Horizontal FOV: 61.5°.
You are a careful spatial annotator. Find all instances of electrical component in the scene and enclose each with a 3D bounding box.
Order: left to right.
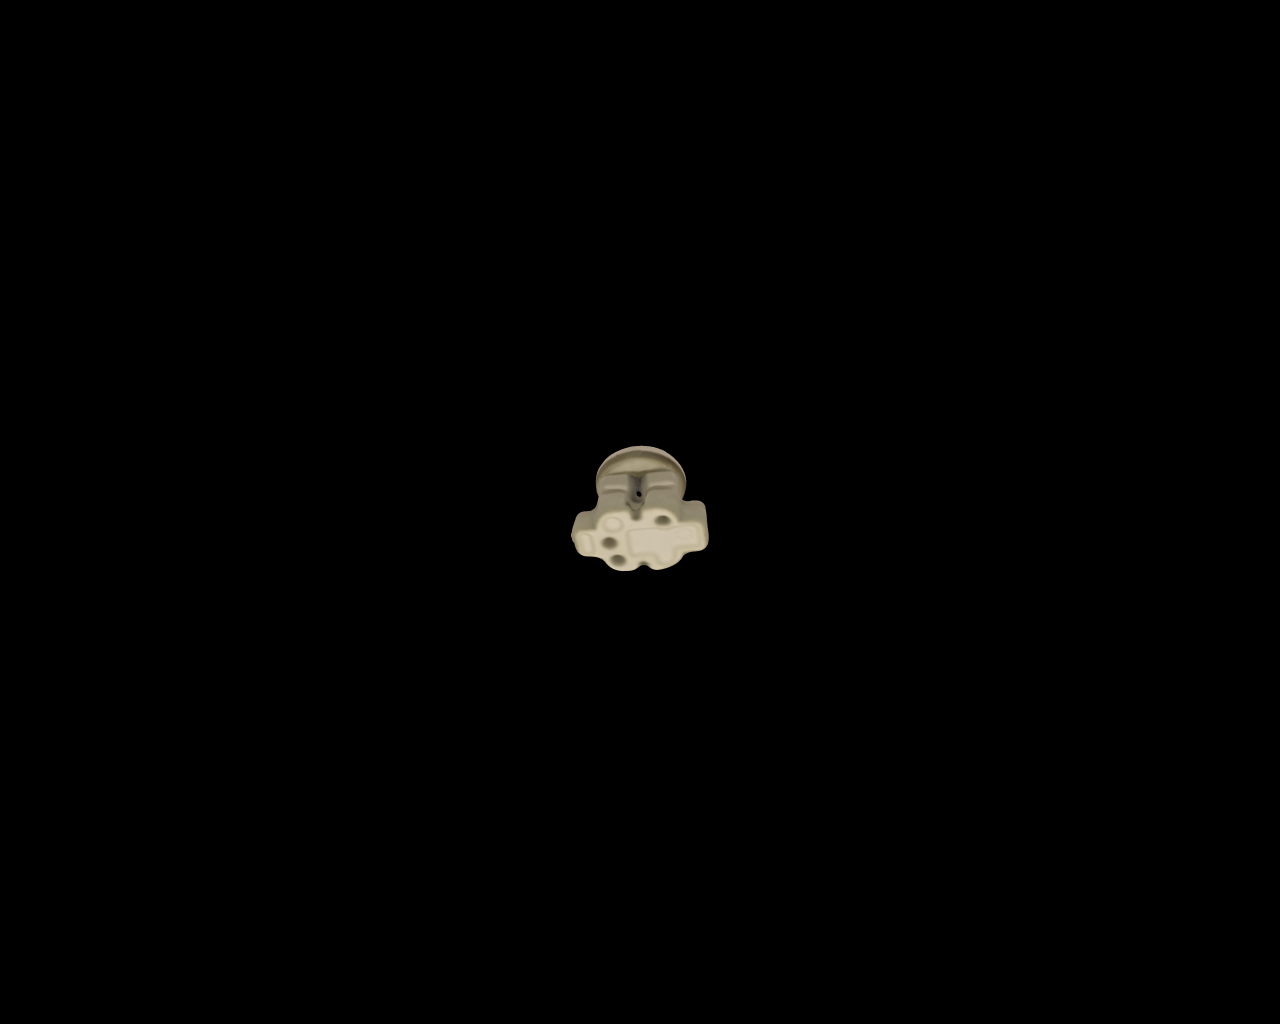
[{"bbox_3d":[0.001,-0.003,0.650,0.078,0.057,0.057,-4,44,4],"label":"electrical component"}]
